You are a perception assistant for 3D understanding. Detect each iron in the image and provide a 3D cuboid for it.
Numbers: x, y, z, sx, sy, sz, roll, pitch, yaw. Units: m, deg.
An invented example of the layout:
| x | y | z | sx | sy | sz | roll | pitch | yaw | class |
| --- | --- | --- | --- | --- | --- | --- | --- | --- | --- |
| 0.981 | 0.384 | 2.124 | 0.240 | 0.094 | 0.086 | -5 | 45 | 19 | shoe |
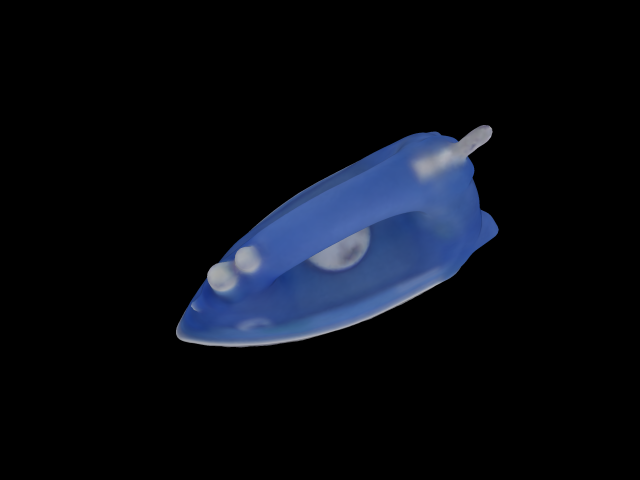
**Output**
| x | y | z | sx | sy | sz | roll | pitch | yaw | class |
| --- | --- | --- | --- | --- | --- | --- | --- | --- | --- |
| 0.004 | 0.001 | 0.400 | 0.258 | 0.141 | 0.118 | -27 | 76 | -7 | iron |
